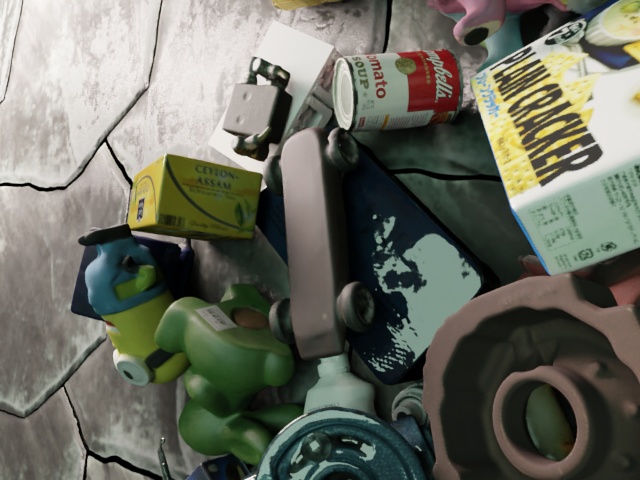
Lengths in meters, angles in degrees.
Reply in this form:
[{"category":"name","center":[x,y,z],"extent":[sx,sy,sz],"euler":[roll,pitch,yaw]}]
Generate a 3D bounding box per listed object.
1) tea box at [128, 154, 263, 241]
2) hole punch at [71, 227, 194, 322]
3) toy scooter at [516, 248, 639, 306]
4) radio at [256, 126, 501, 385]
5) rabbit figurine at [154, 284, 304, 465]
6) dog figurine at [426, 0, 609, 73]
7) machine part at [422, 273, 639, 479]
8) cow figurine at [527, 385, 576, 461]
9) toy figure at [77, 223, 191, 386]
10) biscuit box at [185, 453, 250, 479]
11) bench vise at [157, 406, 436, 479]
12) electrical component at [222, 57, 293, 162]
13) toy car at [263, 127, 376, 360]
[{"category":"tea box","center":[-0.137,-0.038,0.560],"extent":[0.170,0.098,0.068],"euler":[1,82,61]},{"category":"hole punch","center":[-0.222,0.047,0.643],"extent":[0.116,0.092,0.142],"euler":[9,83,27]},{"category":"toy scooter","center":[0.215,0.000,0.399],"extent":[0.135,0.075,0.184],"euler":[-9,51,54]},{"category":"radio","center":[0.046,0.008,0.505],"extent":[0.131,0.073,0.230],"euler":[-48,64,14]},{"category":"rabbit figurine","center":[-0.084,0.152,0.549],"extent":[0.159,0.121,0.170],"euler":[30,115,23]},{"category":"dog figurine","center":[0.146,-0.267,0.475],"extent":[0.191,0.108,0.219],"euler":[-29,66,28]},{"category":"machine part","center":[0.141,0.109,0.323],"extent":[0.179,0.056,0.179],"euler":[-20,64,50]},{"category":"cow figurine","center":[0.144,0.171,0.413],"extent":[0.127,0.085,0.195],"euler":[-28,65,25]},{"category":"toy figure","center":[-0.191,0.069,0.569],"extent":[0.089,0.082,0.180],"euler":[-17,100,-10]},{"category":"biscuit box","center":[-0.064,0.311,0.520],"extent":[0.063,0.059,0.203],"euler":[-50,62,13]},{"category":"bench vise","center":[-0.022,0.185,0.354],"extent":[0.224,0.240,0.129],"euler":[-15,78,5]},{"category":"electrical component","center":[-0.062,-0.131,0.531],"extent":[0.078,0.045,0.102],"euler":[23,93,29]},{"category":"toy car","center":[-0.001,-0.001,0.459],"extent":[0.089,0.053,0.202],"euler":[-17,69,30]}]
